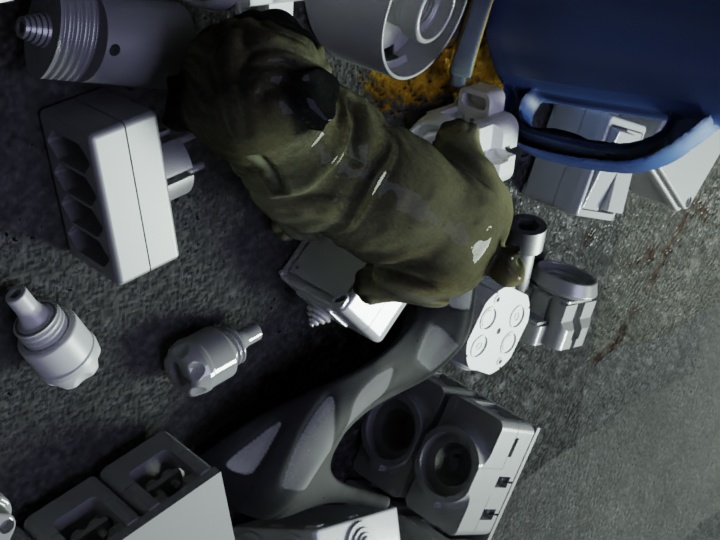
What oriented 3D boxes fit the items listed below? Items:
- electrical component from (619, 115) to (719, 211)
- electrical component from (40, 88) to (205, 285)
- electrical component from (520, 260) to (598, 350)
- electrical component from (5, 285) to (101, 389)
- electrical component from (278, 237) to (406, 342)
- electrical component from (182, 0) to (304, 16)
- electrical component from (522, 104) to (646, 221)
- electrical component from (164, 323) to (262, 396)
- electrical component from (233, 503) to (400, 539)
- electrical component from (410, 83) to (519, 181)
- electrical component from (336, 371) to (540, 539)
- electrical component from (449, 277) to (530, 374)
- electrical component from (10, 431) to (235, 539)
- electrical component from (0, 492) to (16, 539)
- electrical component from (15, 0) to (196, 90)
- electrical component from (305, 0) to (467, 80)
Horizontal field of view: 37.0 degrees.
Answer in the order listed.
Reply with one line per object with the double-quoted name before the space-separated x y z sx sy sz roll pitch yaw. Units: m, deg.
"electrical component" 0.267 -0.123 0.921 0.108 0.056 0.109 -59 142 -5
"electrical component" -0.111 -0.049 0.547 0.076 0.047 0.083 -30 131 -35
"electrical component" 0.163 0.028 0.891 0.078 0.058 0.057 -6 119 -47
"electrical component" -0.160 0.032 0.549 0.035 0.035 0.061 -46 136 -20
"electrical component" 0.000 0.000 0.687 0.096 0.062 0.061 -56 141 -9
"electrical component" -0.061 -0.159 0.532 0.057 0.058 0.078 -21 126 -44
"electrical component" 0.180 -0.091 0.839 0.062 0.061 0.096 3 108 -49
"electrical component" -0.085 0.049 0.643 0.061 0.035 0.035 -29 131 -38
"electrical component" -0.029 0.192 0.740 0.100 0.100 0.048 -2 84 -48
"electrical component" 0.066 -0.081 0.720 0.057 0.058 0.078 -24 128 -42
"electrical component" 0.041 0.176 0.800 0.060 0.105 0.186 16 98 -51
"electrical component" 0.086 0.036 0.814 0.080 0.051 0.080 -26 129 -37
"electrical component" -0.151 0.172 0.618 0.150 0.062 0.089 -32 133 -33
"electrical component" -0.229 0.150 0.522 0.078 0.057 0.113 21 95 -51
"electrical component" -0.122 -0.109 0.502 0.081 0.043 0.043 -4 114 -47
"electrical component" 0.019 -0.164 0.632 0.099 0.064 0.099 -43 151 -32
